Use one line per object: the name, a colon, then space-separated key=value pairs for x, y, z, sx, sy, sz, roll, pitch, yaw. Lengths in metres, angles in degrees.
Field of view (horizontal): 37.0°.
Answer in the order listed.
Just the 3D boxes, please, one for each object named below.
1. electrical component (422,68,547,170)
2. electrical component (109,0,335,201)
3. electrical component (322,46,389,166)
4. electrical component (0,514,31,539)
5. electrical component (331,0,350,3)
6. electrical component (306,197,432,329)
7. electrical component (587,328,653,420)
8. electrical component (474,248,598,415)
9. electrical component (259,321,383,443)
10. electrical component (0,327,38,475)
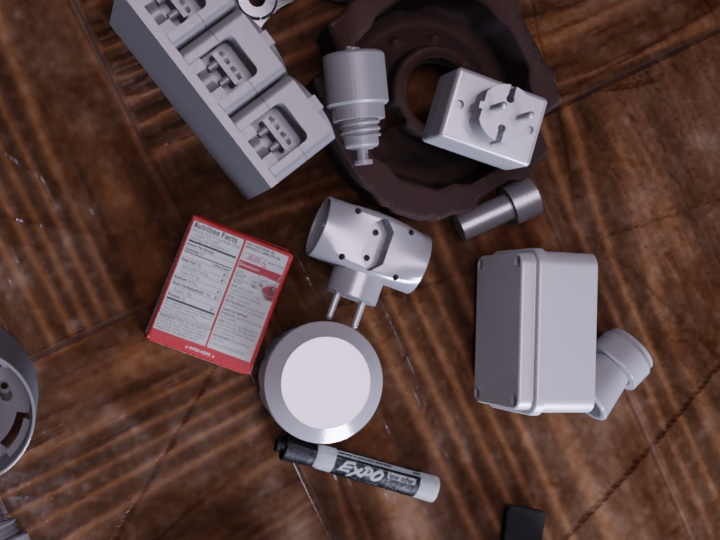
electrical component: x=0.087 y=-0.099 z=0.694 sx=0.066 sy=0.077 sz=0.047 roll=17 pitch=87 yaw=-15
electrical component: x=-0.088 y=-0.126 z=0.695 sx=0.062 sy=0.089 sz=0.150 roll=-40 pitch=99 yaw=-13
electrical component: x=-0.001 y=-0.106 z=0.689 sx=0.040 sy=0.040 sz=0.078 roll=-6 pitch=92 yaw=-16
electrical component: x=-0.228 y=0.172 z=0.671 sx=0.048 sy=0.048 sz=0.062 roll=-19 pitch=87 yaw=-16
electrical component: x=-0.012 y=-0.220 z=0.748 sx=0.035 sy=0.035 sz=0.061 roll=9 pitch=83 yaw=-16
electrical component: x=0.000 y=0.000 z=0.740 sx=0.077 sy=0.043 sz=0.079 roll=21 pitch=83 yaw=-14
electrical component: x=0.181 y=0.076 z=0.790 sx=0.055 sy=0.045 sz=0.045 roll=-42 pitch=100 yaw=-13
electrical component: x=0.122 y=0.043 z=0.756 sx=0.057 sy=0.078 sz=0.113 roll=2 pitch=88 yaw=-19
electrical component: x=-0.029 y=0.074 z=0.726 sx=0.080 sy=0.051 sz=0.080 roll=1 pitch=88 yaw=-16
electrical component: x=-0.251 y=0.083 z=0.669 sx=0.099 sy=0.064 sz=0.099 roll=-4 pitch=103 yaw=-19
